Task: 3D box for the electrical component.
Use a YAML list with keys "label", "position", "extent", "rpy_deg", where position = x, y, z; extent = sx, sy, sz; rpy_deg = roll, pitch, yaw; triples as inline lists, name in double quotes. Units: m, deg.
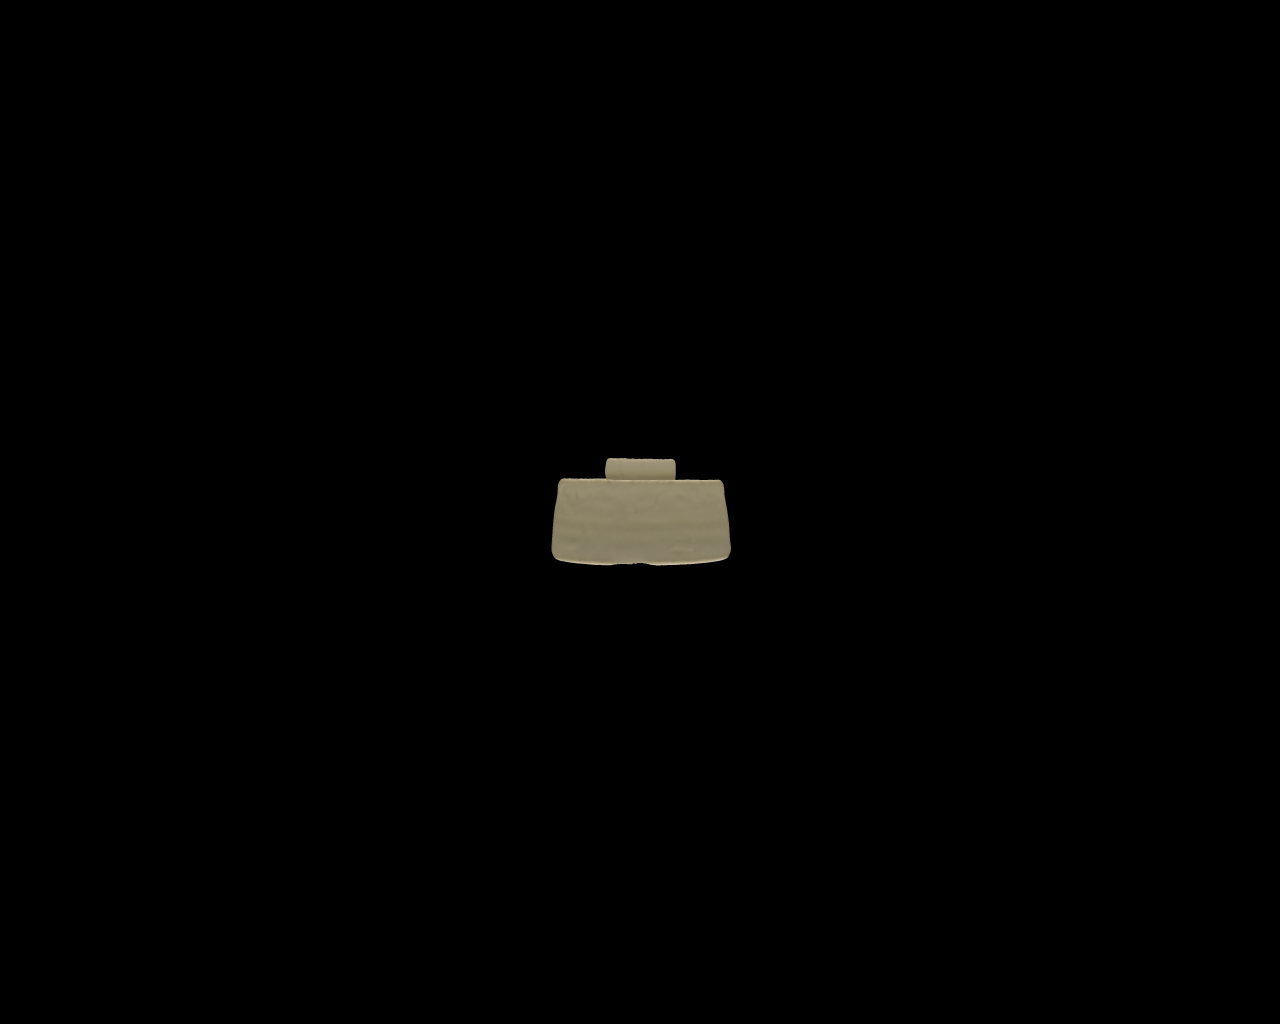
- label: "electrical component"
  position: [0.001, -0.003, 0.650]
  extent: [0.108, 0.060, 0.108]
  rpy_deg: [0, 2, 0]
